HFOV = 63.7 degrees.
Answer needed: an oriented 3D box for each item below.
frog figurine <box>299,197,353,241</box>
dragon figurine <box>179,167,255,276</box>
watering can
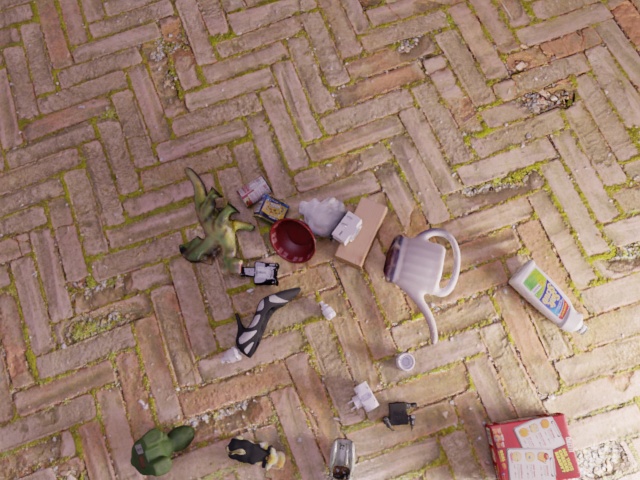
[{"bbox_3d":[0.005,-0.083,1.642,0.160,0.124,0.135,34,112,3],"label":"frog figurine"},{"bbox_3d":[-0.373,-0.038,1.676,0.415,0.121,0.243,40,89,23],"label":"dragon figurine"},{"bbox_3d":[0.300,0.120,1.566,0.225,0.103,0.352,14,76,9],"label":"watering can"}]
